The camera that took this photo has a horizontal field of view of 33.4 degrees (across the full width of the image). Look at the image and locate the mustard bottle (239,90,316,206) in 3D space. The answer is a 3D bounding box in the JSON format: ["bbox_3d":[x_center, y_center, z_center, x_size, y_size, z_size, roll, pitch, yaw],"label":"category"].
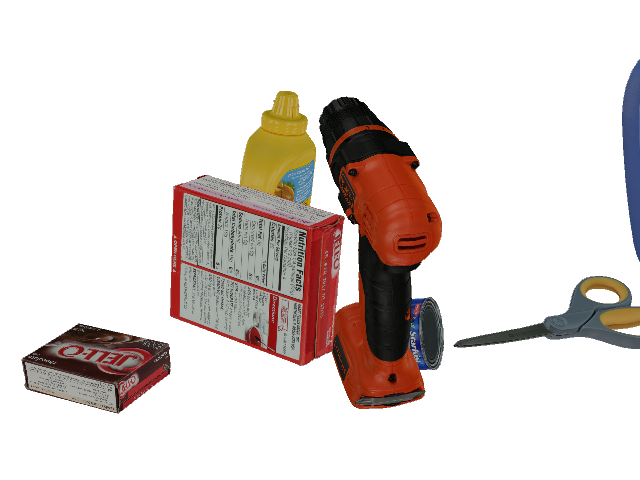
[{"bbox_3d":[-0.041,-0.041,0.970,0.058,0.192,0.096,18,24,23],"label":"mustard bottle"}]

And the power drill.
[{"bbox_3d":[0.034,0.009,0.756,0.057,0.188,0.184,-8,34,-8],"label":"power drill"}]

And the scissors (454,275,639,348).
[{"bbox_3d":[0.192,0.059,0.873,0.201,0.016,0.096,3,33,-13],"label":"scissors"}]

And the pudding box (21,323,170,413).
[{"bbox_3d":[-0.216,0.122,1.032,0.114,0.039,0.089,7,21,24],"label":"pudding box"}]

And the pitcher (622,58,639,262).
[{"bbox_3d":[0.250,-0.020,0.604,0.149,0.243,0.144,-1,22,16],"label":"pitcher"}]

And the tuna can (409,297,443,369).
[{"bbox_3d":[0.117,0.110,1.259,0.034,0.086,0.086,-5,-2,23],"label":"tuna can"}]

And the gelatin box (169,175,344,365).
[{"bbox_3d":[-0.033,0.014,0.533,0.089,0.073,0.030,17,24,30],"label":"gelatin box"}]
